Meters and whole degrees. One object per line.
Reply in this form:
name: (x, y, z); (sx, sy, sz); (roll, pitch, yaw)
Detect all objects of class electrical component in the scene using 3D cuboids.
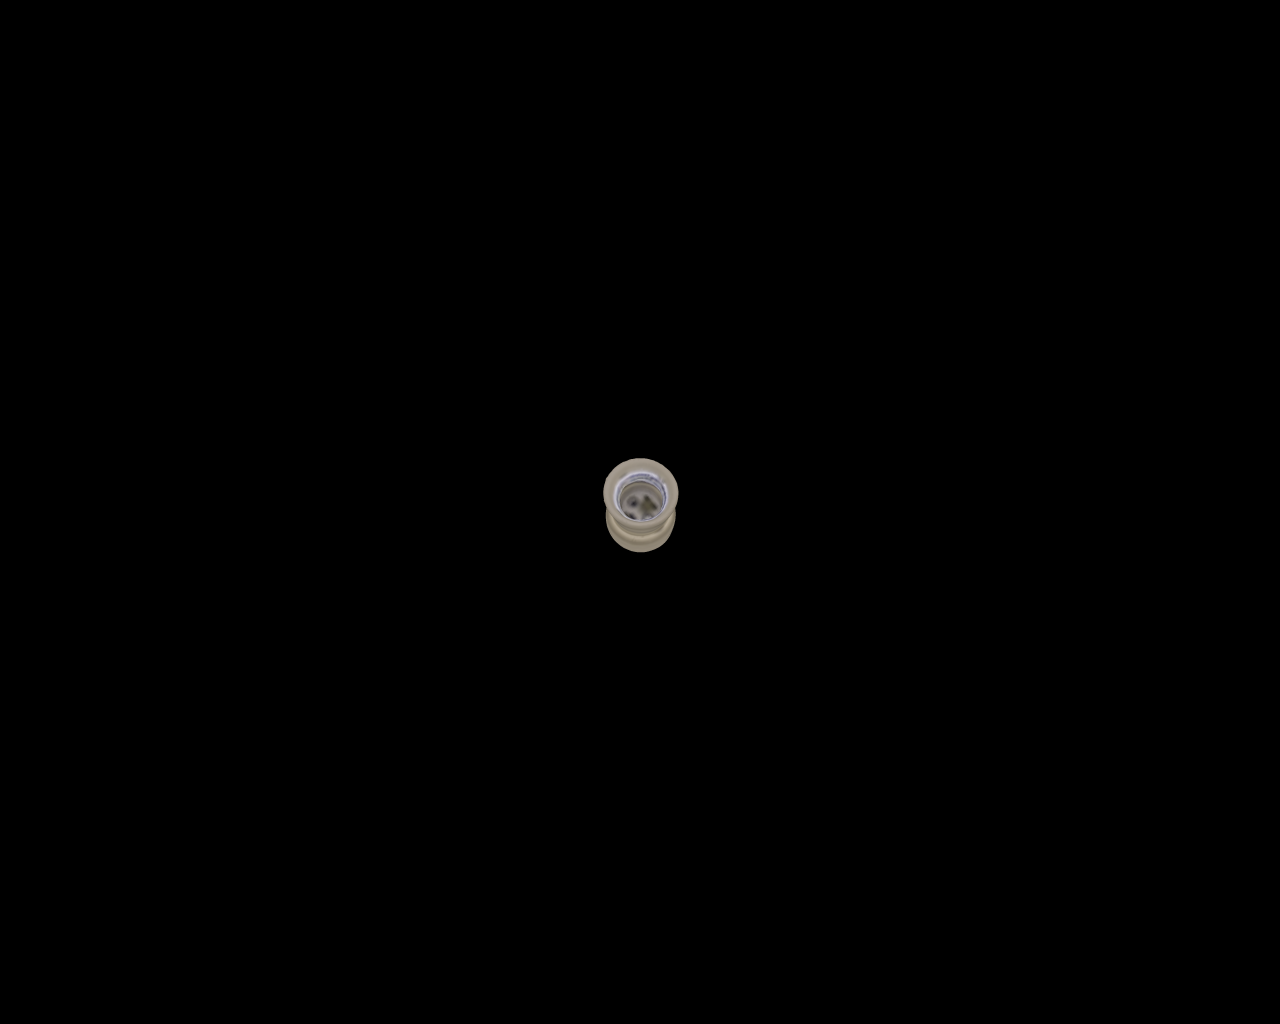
electrical component: (0.001, -0.003, 0.650); (0.045, 0.045, 0.055); (0, -21, 0)
